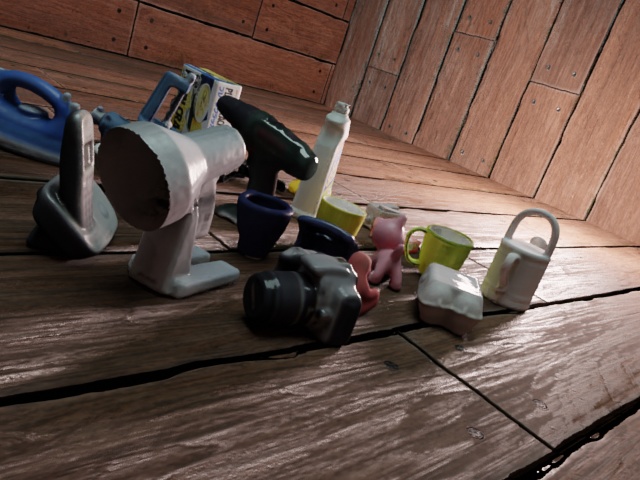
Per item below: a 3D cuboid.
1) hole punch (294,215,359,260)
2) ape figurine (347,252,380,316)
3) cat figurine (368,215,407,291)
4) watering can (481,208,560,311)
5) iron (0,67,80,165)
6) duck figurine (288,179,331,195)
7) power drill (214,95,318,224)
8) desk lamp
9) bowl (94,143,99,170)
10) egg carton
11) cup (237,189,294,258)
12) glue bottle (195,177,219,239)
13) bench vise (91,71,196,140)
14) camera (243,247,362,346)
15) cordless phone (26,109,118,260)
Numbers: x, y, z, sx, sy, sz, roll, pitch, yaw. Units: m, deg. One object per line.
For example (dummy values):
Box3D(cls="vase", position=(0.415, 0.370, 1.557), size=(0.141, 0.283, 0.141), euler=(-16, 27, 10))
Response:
Box3D(cls="hole punch", position=(0.009, 0.003, 0.967), size=(0.108, 0.091, 0.101), euler=(23, 18, 13))
Box3D(cls="ape figurine", position=(0.051, 0.061, 0.837), size=(0.077, 0.092, 0.076), euler=(31, 21, 33))
Box3D(cls="cat figurine", position=(0.124, 0.010, 1.019), size=(0.067, 0.118, 0.127), euler=(15, 18, -11))
Box3D(cls="watering can", position=(0.395, 0.029, 1.115), size=(0.100, 0.194, 0.173), euler=(22, 18, 10))
Box3D(cls="iron", position=(-0.517, -0.232, 1.046), size=(0.258, 0.141, 0.119), euler=(20, 18, 5))
Box3D(cls="duck figurine", position=(-0.018, -0.144, 1.385), size=(0.104, 0.086, 0.078), euler=(21, 18, 8))
Box3D(cls="power drill", position=(-0.120, -0.133, 1.046), size=(0.229, 0.208, 0.076), euler=(26, 19, 21))
Box3D(cls="desk lamp", position=(-0.176, -0.043, 0.715), size=(0.117, 0.213, 0.204), euler=(27, 19, 24))
Box3D(cls="bowl", position=(-0.315, -0.112, 1.005), size=(0.167, 0.075, 0.167), euler=(17, 18, -5))
Box3D(cls="egg carton", position=(0.211, 0.093, 0.942), size=(0.107, 0.069, 0.150), euler=(20, 18, 5))
Box3D(cls="cup", position=(-0.105, -0.026, 0.932), size=(0.092, 0.095, 0.117), euler=(6, 22, -35))
Box3D(cls="glue bottle", position=(-0.188, -0.084, 0.891), size=(0.037, 0.173, 0.078), euler=(26, 19, 22))
Box3D(cls="bench vise", position=(-0.330, -0.231, 1.105), size=(0.208, 0.220, 0.121), euler=(10, 20, -26))
Box3D(cls="camera", position=(-0.031, 0.060, 0.744), size=(0.137, 0.101, 0.142), euler=(6, 22, -35))
Box3D(cls="cordless phone", position=(-0.304, -0.081, 0.743), size=(0.094, 0.185, 0.147), euler=(14, 18, -14))
